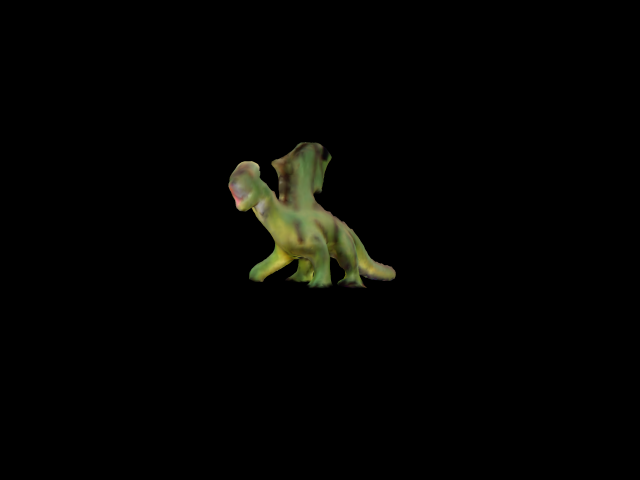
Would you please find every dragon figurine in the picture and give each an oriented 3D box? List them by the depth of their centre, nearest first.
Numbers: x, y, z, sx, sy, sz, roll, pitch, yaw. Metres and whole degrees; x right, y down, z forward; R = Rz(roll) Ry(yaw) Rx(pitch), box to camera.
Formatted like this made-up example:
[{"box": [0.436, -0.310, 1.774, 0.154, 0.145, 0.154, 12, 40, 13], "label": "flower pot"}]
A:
[{"box": [0.003, -0.043, 0.850, 0.122, 0.243, 0.410, -3, -4, 39], "label": "dragon figurine"}]
